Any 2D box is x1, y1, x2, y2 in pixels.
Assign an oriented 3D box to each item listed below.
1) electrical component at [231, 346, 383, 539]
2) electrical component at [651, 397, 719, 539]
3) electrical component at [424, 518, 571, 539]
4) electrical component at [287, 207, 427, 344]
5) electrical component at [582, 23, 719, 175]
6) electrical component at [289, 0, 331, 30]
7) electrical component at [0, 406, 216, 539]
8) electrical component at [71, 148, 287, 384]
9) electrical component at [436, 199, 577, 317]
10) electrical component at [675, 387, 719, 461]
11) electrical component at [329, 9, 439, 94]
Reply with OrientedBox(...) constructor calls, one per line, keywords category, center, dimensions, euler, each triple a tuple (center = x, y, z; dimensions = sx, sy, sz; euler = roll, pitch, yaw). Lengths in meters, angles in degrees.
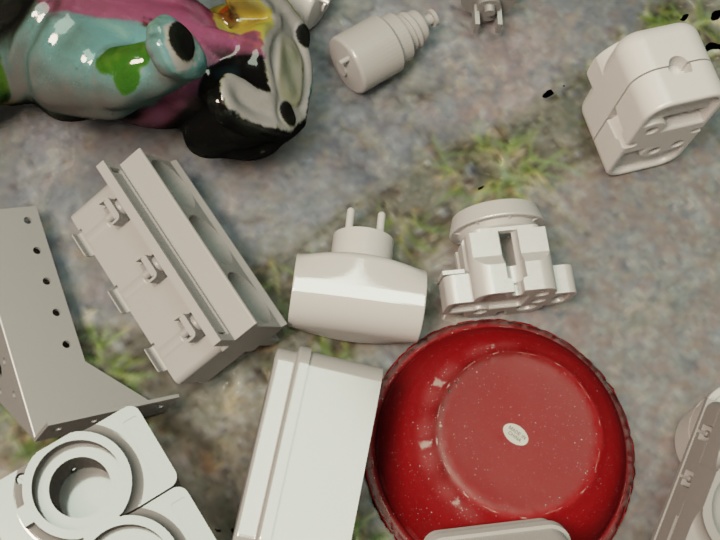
OrientedBox(category="electrical component", center=(-0.030, 0.105, 0.577), dimensions=(0.057, 0.078, 0.113), euler=(13, 69, -4))
OrientedBox(category="electrical component", center=(0.203, 0.174, 0.554), dimensions=(0.105, 0.060, 0.186), euler=(22, 88, 3))
OrientedBox(category="electrical component", center=(0.073, 0.188, 0.543), dimensions=(0.078, 0.057, 0.113), euler=(-5, 102, -8))
OrientedBox(category="electrical component", center=(0.000, 0.000, 0.638), dimensions=(0.077, 0.043, 0.079), euler=(8, 68, -3))
OrientedBox(category="electrical component", center=(0.178, -0.108, 0.668), dimensions=(0.054, 0.095, 0.059), euler=(-14, 72, -11))
OrientedBox(category="electrical component", center=(-0.052, -0.189, 0.704), dimensions=(0.078, 0.040, 0.040), euler=(29, 70, 6))
OrientedBox(category="electrical component", center=(-0.118, 0.158, 0.557), dimensions=(0.089, 0.061, 0.150), euler=(-30, 75, -15))
OrientedBox(category="electrical component", center=(-0.106, 0.000, 0.612), dimensions=(0.063, 0.079, 0.121), euler=(-38, 76, 13))
OrientedBox(category="electrical component", center=(0.084, -0.007, 0.642), dimensions=(0.078, 0.058, 0.057), euler=(-5, 73, -7))
OrientedBox(category="electrical component", center=(0.214, 0.097, 0.621), dimensions=(0.055, 0.047, 0.055), euler=(2, 69, -5))
OrientedBox(category="electrical component", center=(0.017, -0.146, 0.695), dimensions=(0.078, 0.040, 0.040), euler=(-32, 76, -16))
